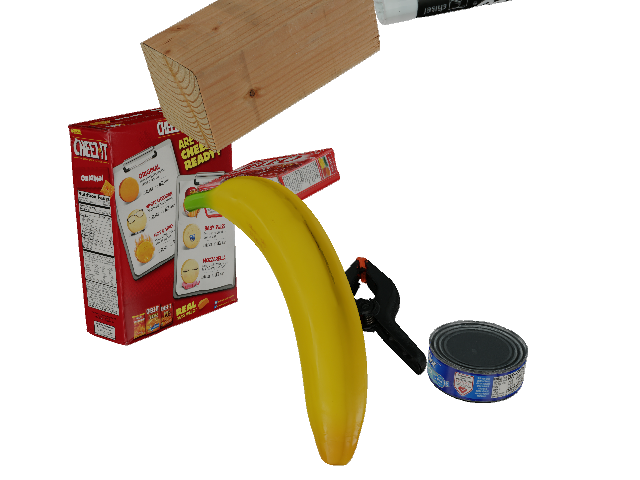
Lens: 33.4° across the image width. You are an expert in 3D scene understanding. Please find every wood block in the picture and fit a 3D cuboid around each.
[{"bbox_3d":[-0.052,-0.183,1.009,0.205,0.091,0.090,-35,46,-24],"label":"wood block"}]

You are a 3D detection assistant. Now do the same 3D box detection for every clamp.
[{"bbox_3d":[0.061,0.088,1.188,0.120,0.171,0.039,7,-43,3],"label":"clamp"}]

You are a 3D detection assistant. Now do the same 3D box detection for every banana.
[{"bbox_3d":[-0.014,0.029,0.613,0.037,0.198,0.070,1,-40,-44],"label":"banana"}]

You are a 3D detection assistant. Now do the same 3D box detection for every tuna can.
[{"bbox_3d":[0.136,0.105,0.932,0.086,0.034,0.086,2,26,-1],"label":"tuna can"}]

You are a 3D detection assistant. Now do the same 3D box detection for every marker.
[{"bbox_3d":[0.084,-0.117,0.480,0.121,0.020,0.020,-12,2,-8],"label":"marker"}]

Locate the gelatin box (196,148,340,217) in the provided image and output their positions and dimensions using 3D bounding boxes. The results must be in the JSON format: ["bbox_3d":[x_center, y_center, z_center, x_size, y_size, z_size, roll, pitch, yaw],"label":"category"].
[{"bbox_3d":[-0.041,-0.046,0.844,0.089,0.030,0.073,-5,17,39],"label":"gelatin box"}]

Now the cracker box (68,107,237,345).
[{"bbox_3d":[-0.164,-0.022,1.074,0.072,0.214,0.163,10,20,37],"label":"cracker box"}]
